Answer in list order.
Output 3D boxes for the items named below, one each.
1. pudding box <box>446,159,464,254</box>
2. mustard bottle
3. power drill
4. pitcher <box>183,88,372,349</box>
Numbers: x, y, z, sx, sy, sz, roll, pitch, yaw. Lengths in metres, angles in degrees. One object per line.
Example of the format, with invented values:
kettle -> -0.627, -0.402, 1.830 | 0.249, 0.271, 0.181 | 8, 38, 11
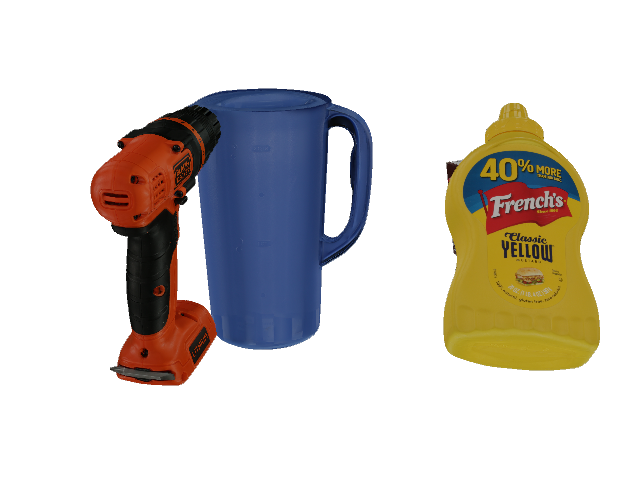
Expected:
pudding box -> 0.158, -0.022, 0.953 | 0.039, 0.090, 0.114 | -16, 19, -23
mustard bottle -> 0.132, -0.011, 0.717 | 0.096, 0.191, 0.058 | 5, -30, -1
power drill -> -0.116, 0.001, 0.813 | 0.057, 0.188, 0.184 | 4, 23, 14
pitcher -> -0.044, -0.023, 1.031 | 0.144, 0.243, 0.149 | -13, 21, -35
